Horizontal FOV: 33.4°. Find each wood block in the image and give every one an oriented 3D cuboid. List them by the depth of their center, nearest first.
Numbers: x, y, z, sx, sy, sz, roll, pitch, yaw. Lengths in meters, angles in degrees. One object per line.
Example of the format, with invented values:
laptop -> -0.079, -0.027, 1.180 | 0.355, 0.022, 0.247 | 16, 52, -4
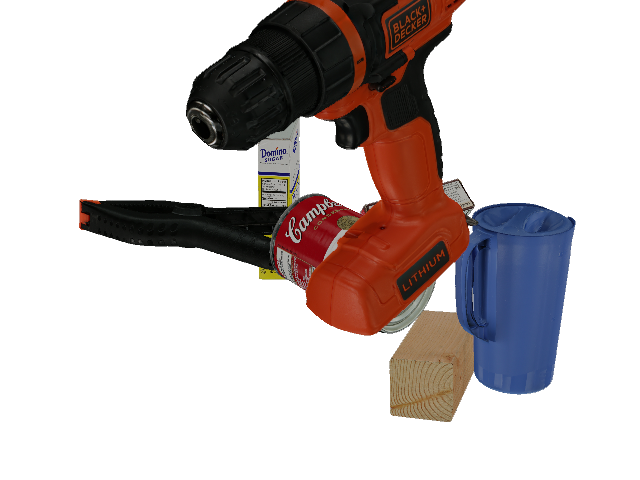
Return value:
wood block -> 0.170, 0.180, 1.570 | 0.091, 0.090, 0.205 | 4, 17, 17

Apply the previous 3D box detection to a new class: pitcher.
pitcher -> 0.256, 0.080, 1.428 | 0.149, 0.243, 0.145 | 3, 20, 10

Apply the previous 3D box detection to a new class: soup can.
soup can -> 0.022, 0.016, 0.750 | 0.068, 0.068, 0.102 | 0, 21, -47

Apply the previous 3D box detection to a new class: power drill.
power drill -> 0.018, -0.044, 0.545 | 0.057, 0.187, 0.184 | 26, 50, 36

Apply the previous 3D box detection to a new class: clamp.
clamp -> -0.112, -0.011, 0.936 | 0.210, 0.036, 0.164 | 5, 12, 0

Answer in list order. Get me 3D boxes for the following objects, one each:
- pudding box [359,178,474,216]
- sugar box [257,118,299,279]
pudding box -> 0.080, -0.009, 1.016 | 0.113, 0.039, 0.090 | -18, -25, -29
sugar box -> -0.049, -0.051, 1.258 | 0.048, 0.176, 0.093 | 0, 23, 5
